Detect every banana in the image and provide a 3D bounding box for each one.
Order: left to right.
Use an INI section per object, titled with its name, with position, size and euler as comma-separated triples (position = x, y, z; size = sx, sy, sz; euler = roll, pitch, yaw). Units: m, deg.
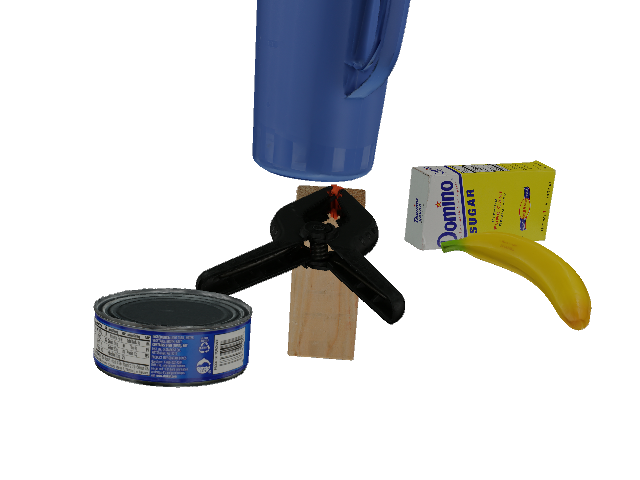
[banana]
position = 0.206, 0.032, 1.048
size = 0.069, 0.037, 0.198
euler = -34, 36, -19

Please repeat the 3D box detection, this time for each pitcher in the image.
[pitcher]
position = 0.010, -0.175, 0.904
size = 0.145, 0.243, 0.149
euler = 9, 16, 11

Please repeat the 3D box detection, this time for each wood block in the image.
[wood block]
position = 0.007, 0.041, 1.389
size = 0.090, 0.206, 0.091
euler = 4, 23, 0

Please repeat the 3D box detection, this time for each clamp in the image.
[clamp]
position = 0.007, 0.008, 0.901
size = 0.165, 0.036, 0.209
euler = 10, 28, 14

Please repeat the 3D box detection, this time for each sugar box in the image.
[sugar box]
position = 0.188, -0.042, 1.256
size = 0.176, 0.093, 0.048
euler = -6, 21, -26

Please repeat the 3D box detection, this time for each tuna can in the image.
[tuna can]
position = -0.081, 0.052, 0.583
size = 0.086, 0.034, 0.086
euler = 4, 10, -1
